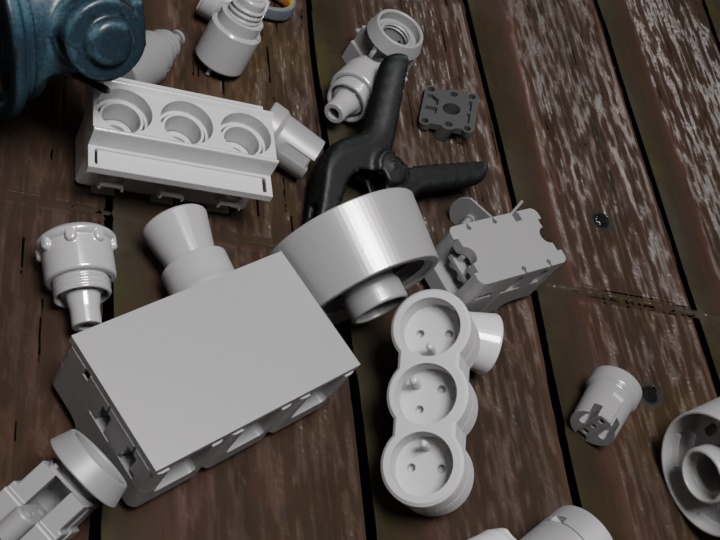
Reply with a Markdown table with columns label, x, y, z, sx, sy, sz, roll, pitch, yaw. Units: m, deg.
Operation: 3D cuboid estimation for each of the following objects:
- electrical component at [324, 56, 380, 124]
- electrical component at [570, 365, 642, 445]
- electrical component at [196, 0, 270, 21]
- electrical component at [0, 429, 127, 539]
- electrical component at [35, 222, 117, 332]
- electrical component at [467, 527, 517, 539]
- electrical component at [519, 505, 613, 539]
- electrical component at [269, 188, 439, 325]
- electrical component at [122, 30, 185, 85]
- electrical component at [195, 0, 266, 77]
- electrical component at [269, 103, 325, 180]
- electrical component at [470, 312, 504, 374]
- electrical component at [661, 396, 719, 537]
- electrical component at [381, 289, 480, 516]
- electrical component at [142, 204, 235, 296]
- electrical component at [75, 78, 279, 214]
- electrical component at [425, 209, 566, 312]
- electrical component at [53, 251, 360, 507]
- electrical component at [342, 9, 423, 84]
| label | x | y | z | sx | sy | sz | roll | pitch | yaw |
| --- | --- | --- | --- | --- | --- | --- | --- | --- | --- |
| electrical component | -0.005 | -0.136 | 0.839 | 0.043 | 0.043 | 0.062 | 40 | 48 | 1 |
| electrical component | 0.177 | 0.098 | 0.777 | 0.040 | 0.040 | 0.046 | 40 | 53 | 1 |
| electrical component | -0.099 | -0.206 | 0.838 | 0.046 | 0.040 | 0.040 | 28 | 48 | -17 |
| electrical component | -0.155 | 0.116 | 0.553 | 0.055 | 0.066 | 0.048 | -43 | 84 | -9 |
| electrical component | -0.167 | 0.005 | 0.643 | 0.048 | 0.048 | 0.062 | 0 | 65 | -30 |
| electrical component | 0.070 | 0.185 | 0.650 | 0.062 | 0.043 | 0.043 | -14 | 66 | -35 |
| electrical component | 0.126 | 0.183 | 0.677 | 0.047 | 0.055 | 0.055 | -23 | 71 | -35 |
| electrical component | 0.000 | 0.000 | 0.703 | 0.108 | 0.108 | 0.060 | -17 | 73 | -37 |
| electrical component | -0.153 | -0.150 | 0.765 | 0.040 | 0.040 | 0.078 | 41 | 47 | 2 |
| electrical component | -0.092 | -0.180 | 0.801 | 0.040 | 0.078 | 0.040 | 24 | 34 | -18 |
| electrical component | -0.054 | -0.093 | 0.782 | 0.046 | 0.040 | 0.040 | 34 | 47 | -11 |
| electrical component | 0.061 | 0.044 | 0.749 | 0.065 | 0.044 | 0.044 | 16 | 51 | -14 |
| electrical component | 0.264 | 0.139 | 0.762 | 0.064 | 0.099 | 0.099 | -10 | 63 | -28 |
| electrical component | 0.050 | 0.089 | 0.695 | 0.052 | 0.073 | 0.138 | -1 | 69 | 16 |
| electrical component | -0.108 | -0.008 | 0.685 | 0.045 | 0.045 | 0.055 | -13 | 66 | -36 |
| electrical component | -0.124 | -0.080 | 0.716 | 0.121 | 0.063 | 0.078 | 8 | 54 | -25 |
| electrical component | 0.095 | -0.003 | 0.791 | 0.089 | 0.055 | 0.050 | -14 | 66 | -36 |
| electrical component | -0.090 | 0.062 | 0.633 | 0.150 | 0.061 | 0.089 | -24 | 72 | -39 |
| electrical component | 0.021 | -0.178 | 0.875 | 0.048 | 0.055 | 0.066 | -16 | 67 | -37 |
